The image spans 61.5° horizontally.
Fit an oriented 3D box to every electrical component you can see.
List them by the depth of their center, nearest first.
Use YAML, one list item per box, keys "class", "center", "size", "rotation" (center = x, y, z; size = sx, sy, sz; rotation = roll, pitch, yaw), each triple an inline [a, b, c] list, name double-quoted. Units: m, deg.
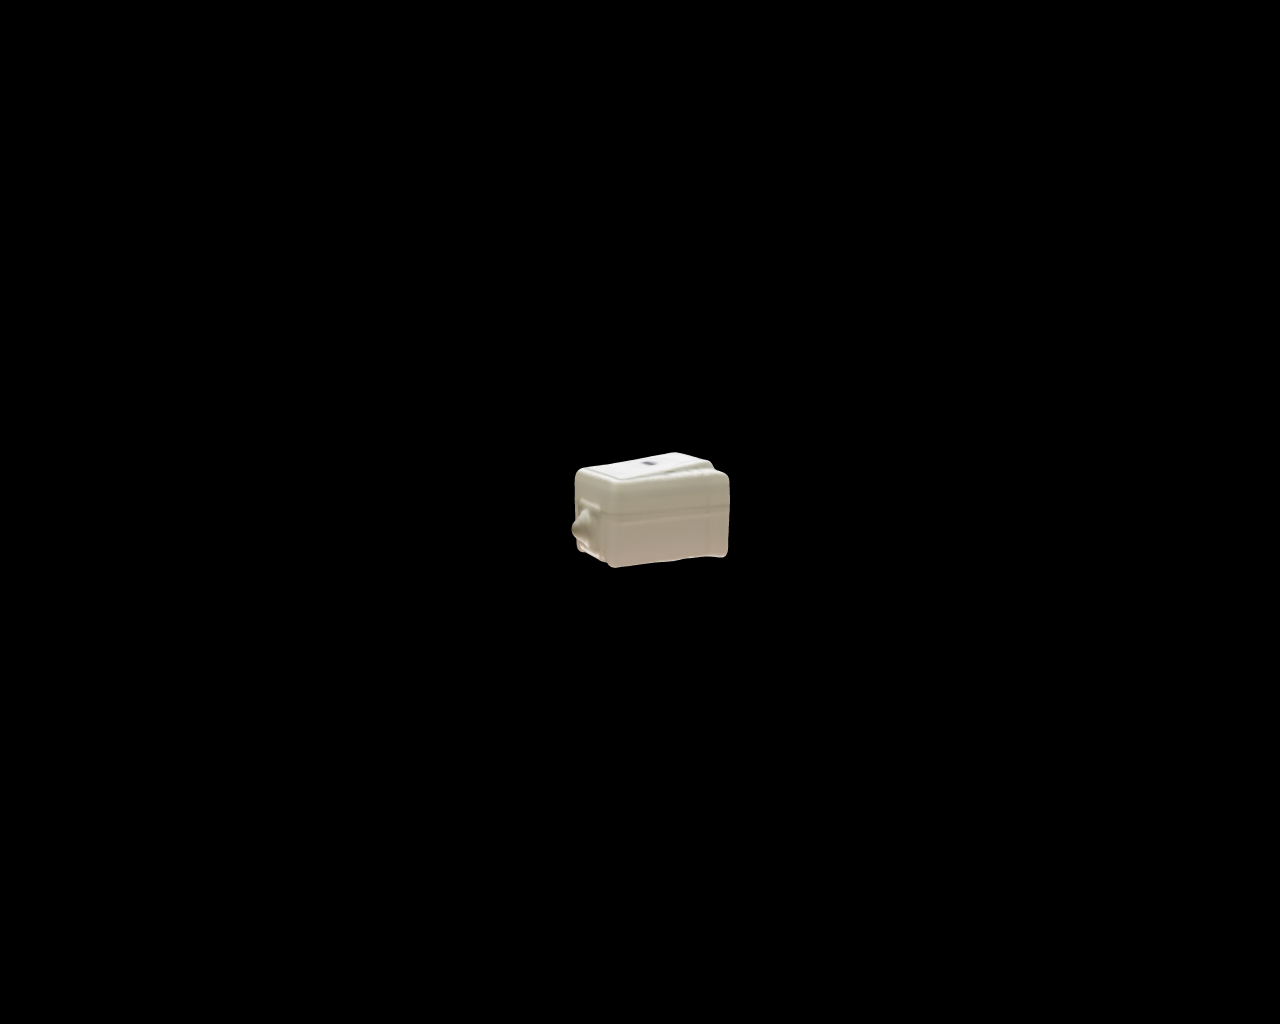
- class: "electrical component"
  center: [0.001, -0.003, 0.650]
  size: [0.096, 0.061, 0.062]
  rotation: [-5, 12, -24]
